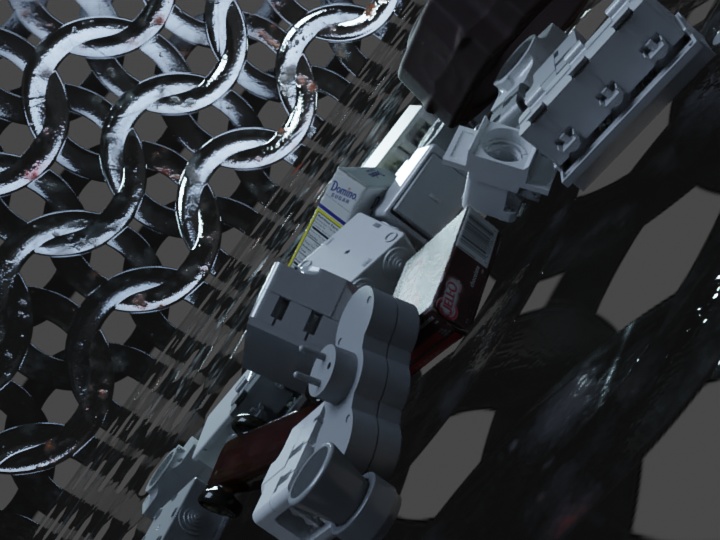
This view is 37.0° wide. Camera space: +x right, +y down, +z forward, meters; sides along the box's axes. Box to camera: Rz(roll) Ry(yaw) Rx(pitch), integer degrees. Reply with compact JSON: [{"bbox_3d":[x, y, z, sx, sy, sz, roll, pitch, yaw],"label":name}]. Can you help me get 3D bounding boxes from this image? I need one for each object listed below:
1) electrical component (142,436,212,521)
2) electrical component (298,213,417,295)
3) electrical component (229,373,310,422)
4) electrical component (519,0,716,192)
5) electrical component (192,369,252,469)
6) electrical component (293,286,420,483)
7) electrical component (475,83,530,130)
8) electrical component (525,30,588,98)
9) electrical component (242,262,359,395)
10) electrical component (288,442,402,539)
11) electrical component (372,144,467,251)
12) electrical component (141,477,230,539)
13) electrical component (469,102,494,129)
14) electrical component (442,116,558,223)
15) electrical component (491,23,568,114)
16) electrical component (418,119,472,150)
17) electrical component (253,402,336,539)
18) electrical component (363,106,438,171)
[{"bbox_3d":[-0.189,0.227,1.143,0.089,0.056,0.050,-54,10,-5],"label":"electrical component"},{"bbox_3d":[0.000,0.000,0.953,0.100,0.048,0.100,-42,31,-12],"label":"electrical component"},{"bbox_3d":[-0.063,0.098,0.994,0.121,0.063,0.078,-52,11,8],"label":"electrical component"},{"bbox_3d":[0.166,-0.122,0.715,0.121,0.063,0.078,-48,12,25],"label":"electrical component"},{"bbox_3d":[-0.119,0.155,1.096,0.099,0.048,0.099,-50,11,19],"label":"electrical component"},{"bbox_3d":[-0.010,0.072,0.714,0.052,0.074,0.138,-36,37,53],"label":"electrical component"},{"bbox_3d":[0.126,-0.106,0.858,0.057,0.058,0.078,-43,15,33],"label":"electrical component"},{"bbox_3d":[0.162,-0.134,0.807,0.055,0.050,0.089,-48,11,24],"label":"electrical component"},{"bbox_3d":[-0.040,0.052,0.862,0.150,0.089,0.061,113,-179,-71],"label":"electrical component"},{"bbox_3d":[-0.009,0.137,0.649,0.045,0.055,0.045,-51,11,13],"label":"electrical component"},{"bbox_3d":[0.066,-0.071,0.985,0.096,0.062,0.061,-54,10,-5],"label":"electrical component"},{"bbox_3d":[-0.168,0.250,0.997,0.100,0.048,0.099,-45,13,41],"label":"electrical component"},{"bbox_3d":[0.115,-0.193,1.188,0.078,0.057,0.058,-41,16,49],"label":"electrical component"},{"bbox_3d":[0.104,-0.072,0.800,0.063,0.081,0.042,96,-163,-47],"label":"electrical component"},{"bbox_3d":[0.154,-0.163,0.924,0.050,0.056,0.089,-40,17,51],"label":"electrical component"},{"bbox_3d":[0.094,-0.128,1.095,0.055,0.047,0.055,-51,11,13],"label":"electrical component"},{"bbox_3d":[-0.031,0.143,0.740,0.056,0.050,0.089,-44,13,40],"label":"electrical component"},{"bbox_3d":[0.042,-0.107,1.217,0.150,0.062,0.089,-52,10,4],"label":"electrical component"}]
